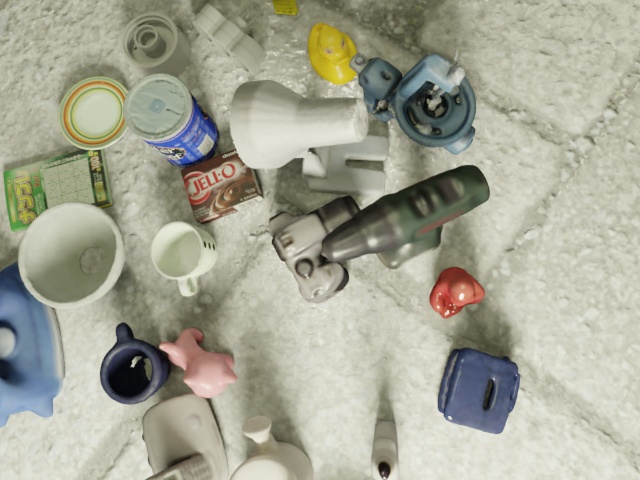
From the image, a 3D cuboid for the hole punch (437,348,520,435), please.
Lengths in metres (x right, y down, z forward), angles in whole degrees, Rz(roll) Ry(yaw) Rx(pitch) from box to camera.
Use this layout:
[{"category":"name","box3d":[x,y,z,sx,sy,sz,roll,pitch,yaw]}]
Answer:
[{"category":"hole punch","box3d":[0.222,0.206,0.791,0.101,0.091,0.109,15,82,9]}]

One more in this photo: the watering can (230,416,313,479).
[{"category":"watering can","box3d":[-0.074,0.325,0.752,0.101,0.194,0.173,-29,78,1]}]

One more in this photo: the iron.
[{"category":"iron","box3d":[-0.478,0.147,0.856,0.118,0.141,0.258,-13,79,4]}]

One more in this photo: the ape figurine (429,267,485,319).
[{"category":"ape figurine","box3d":[0.197,0.074,0.817,0.077,0.092,0.076,4,80,7]}]

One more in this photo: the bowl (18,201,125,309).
[{"category":"bowl","box3d":[-0.375,0.027,0.900,0.167,0.075,0.167,-1,80,6]}]

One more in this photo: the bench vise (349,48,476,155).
[{"category":"bench vise","box3d":[0.128,-0.206,0.809,0.207,0.220,0.121,15,82,9]}]

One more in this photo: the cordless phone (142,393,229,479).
[{"category":"cordless phone","box3d":[-0.201,0.292,0.777,0.094,0.185,0.147,-24,78,2]}]

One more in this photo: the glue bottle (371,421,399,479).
[{"category":"glue bottle","box3d":[0.085,0.287,0.751,0.037,0.173,0.078,-1,80,7]}]

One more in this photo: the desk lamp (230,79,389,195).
[{"category":"desk lamp","box3d":[-0.005,-0.146,0.817,0.203,0.213,0.118,4,80,7]}]

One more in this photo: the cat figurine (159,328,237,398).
[{"category":"cat figurine","box3d":[-0.176,0.182,0.828,0.127,0.118,0.067,33,85,11]}]

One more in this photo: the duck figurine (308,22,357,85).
[{"category":"duck figurine","box3d":[0.017,-0.308,0.908,0.077,0.086,0.104,-30,78,1]}]

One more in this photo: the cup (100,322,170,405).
[{"category":"cup","box3d":[-0.267,0.181,0.850,0.091,0.095,0.118,-20,78,3]}]

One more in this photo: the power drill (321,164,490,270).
[{"category":"power drill","box3d":[0.115,-0.018,0.783,0.229,0.208,0.075,-28,78,1]}]

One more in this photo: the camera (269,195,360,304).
[{"category":"camera","box3d":[0.008,0.003,0.847,0.137,0.101,0.143,-30,78,1]}]
